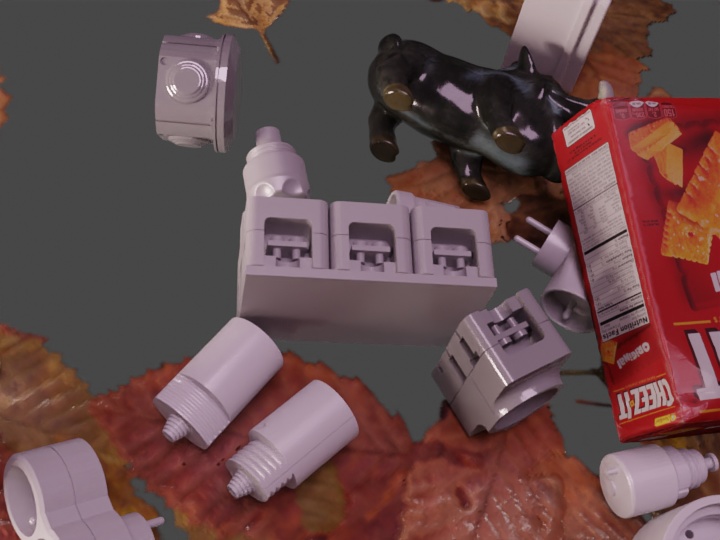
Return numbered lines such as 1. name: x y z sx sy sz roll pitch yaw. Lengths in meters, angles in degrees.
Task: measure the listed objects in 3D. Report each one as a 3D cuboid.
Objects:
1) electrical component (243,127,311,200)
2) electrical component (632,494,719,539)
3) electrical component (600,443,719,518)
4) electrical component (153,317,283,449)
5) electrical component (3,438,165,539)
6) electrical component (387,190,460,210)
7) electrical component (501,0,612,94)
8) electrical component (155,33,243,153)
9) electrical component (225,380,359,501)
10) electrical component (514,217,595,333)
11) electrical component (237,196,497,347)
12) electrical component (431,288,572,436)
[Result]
1. electrical component: -0.058 -0.068 0.731 0.043 0.043 0.062 -5 61 -14
2. electrical component: 0.217 0.185 0.633 0.108 0.060 0.108 5 61 -8
3. electrical component: 0.187 0.128 0.671 0.078 0.040 0.040 -10 64 -16
4. electrical component: -0.088 0.071 0.648 0.043 0.043 0.081 37 61 10
5. electrical component: -0.136 0.155 0.589 0.074 0.052 0.138 -10 62 -40
6. electrical component: 0.042 -0.031 0.733 0.046 0.040 0.040 9 60 -12
7. electrical component: 0.152 -0.196 0.802 0.057 0.113 0.078 21 60 5
8. electrical component: -0.108 -0.121 0.732 0.051 0.080 0.080 5 61 -2
9. electrical component: -0.045 0.106 0.637 0.081 0.043 0.043 -37 74 -26
10. electrical component: 0.144 -0.009 0.737 0.079 0.043 0.077 32 60 7
11. electrical component: 0.000 0.000 0.678 0.150 0.089 0.061 3 61 -9
12. electrical component: 0.087 0.062 0.660 0.050 0.089 0.055 -23 68 -21
